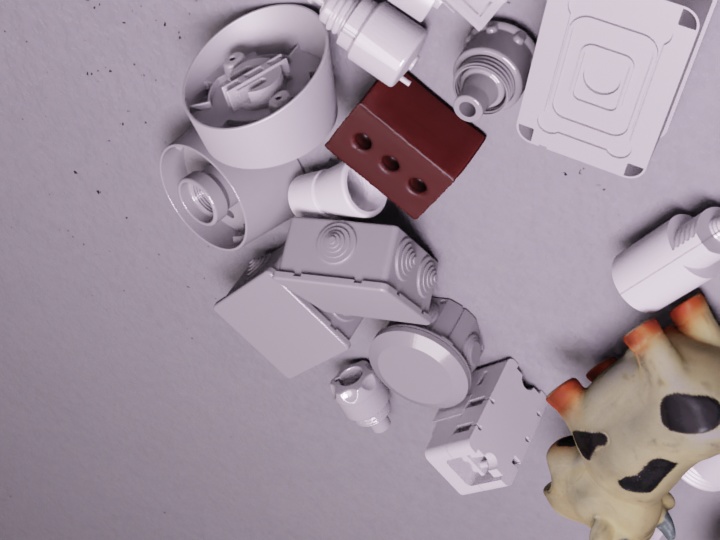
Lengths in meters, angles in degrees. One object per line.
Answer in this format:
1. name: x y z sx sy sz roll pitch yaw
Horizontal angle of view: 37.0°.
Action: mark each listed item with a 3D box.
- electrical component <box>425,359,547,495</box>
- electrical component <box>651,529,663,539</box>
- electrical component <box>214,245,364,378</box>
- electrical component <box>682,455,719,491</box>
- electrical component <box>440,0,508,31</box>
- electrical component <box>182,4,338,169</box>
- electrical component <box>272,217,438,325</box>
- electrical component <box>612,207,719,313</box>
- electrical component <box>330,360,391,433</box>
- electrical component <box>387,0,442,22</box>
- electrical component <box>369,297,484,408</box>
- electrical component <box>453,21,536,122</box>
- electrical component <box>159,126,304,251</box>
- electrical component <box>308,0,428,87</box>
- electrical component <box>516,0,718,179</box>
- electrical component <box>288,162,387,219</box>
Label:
1. electrical component: 0.093 0.119 0.810 0.050 0.089 0.056 48 139 -16
2. electrical component: 0.206 0.192 0.845 0.062 0.043 0.043 34 141 2
3. electrical component: -0.053 0.030 0.851 0.100 0.048 0.100 45 139 -13
4. electrical component: 0.253 0.127 0.747 0.043 0.043 0.081 29 141 6
5. electrical component: 0.067 -0.163 0.556 0.042 0.081 0.064 41 168 -8
6. electrical component: -0.062 -0.113 0.677 0.099 0.099 0.064 12 142 24
7. electrical component: 0.000 0.000 0.757 0.100 0.048 0.100 6 165 27
8. electrical component: 0.195 -0.010 0.647 0.043 0.043 0.081 39 140 -7
9. electrical component: 0.005 0.109 0.897 0.043 0.043 0.062 -3 130 36
10. electrical component: 0.020 -0.170 0.606 0.065 0.044 0.044 33 141 -6
11. electrical component: 0.051 0.062 0.811 0.080 0.051 0.080 19 138 17
12. electrical component: 0.073 -0.109 0.615 0.048 0.062 0.048 19 138 18
13. electrical component: -0.097 -0.065 0.792 0.099 0.064 0.099 30 142 27
14. electrical component: 0.004 -0.143 0.643 0.078 0.040 0.040 35 141 0
15. electrical component: 0.136 -0.115 0.569 0.078 0.057 0.113 22 139 13
16. electrical component: -0.019 -0.054 0.750 0.065 0.044 0.044 -8 125 45
